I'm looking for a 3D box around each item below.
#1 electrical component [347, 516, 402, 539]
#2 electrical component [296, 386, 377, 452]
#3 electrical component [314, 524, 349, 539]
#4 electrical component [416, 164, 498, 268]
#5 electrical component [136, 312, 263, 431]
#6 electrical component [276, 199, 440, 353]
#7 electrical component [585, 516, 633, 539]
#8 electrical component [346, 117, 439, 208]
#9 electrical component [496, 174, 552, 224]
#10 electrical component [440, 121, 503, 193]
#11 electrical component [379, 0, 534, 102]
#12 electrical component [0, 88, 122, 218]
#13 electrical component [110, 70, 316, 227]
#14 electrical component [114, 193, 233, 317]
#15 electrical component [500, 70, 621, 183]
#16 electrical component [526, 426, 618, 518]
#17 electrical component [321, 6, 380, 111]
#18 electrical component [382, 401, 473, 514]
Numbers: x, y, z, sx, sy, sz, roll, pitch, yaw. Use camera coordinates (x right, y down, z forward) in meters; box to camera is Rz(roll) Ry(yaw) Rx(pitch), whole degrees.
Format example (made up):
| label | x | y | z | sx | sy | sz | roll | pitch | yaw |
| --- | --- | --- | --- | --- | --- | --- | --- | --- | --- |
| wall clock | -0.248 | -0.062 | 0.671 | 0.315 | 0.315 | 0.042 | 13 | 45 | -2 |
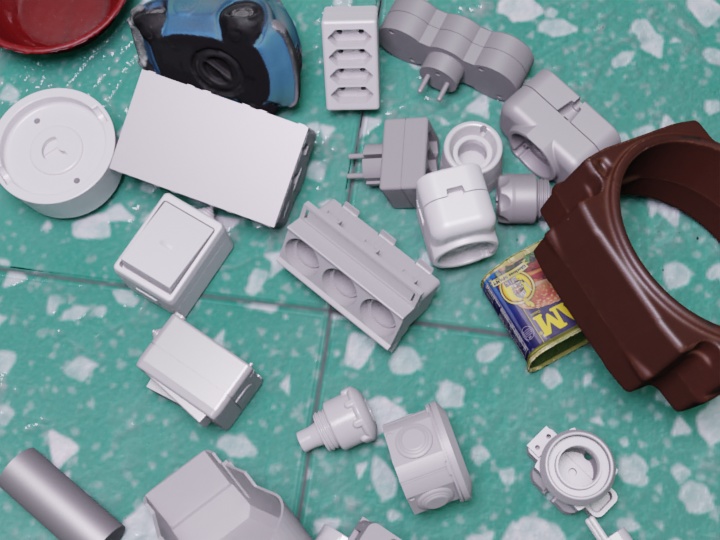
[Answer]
| label | x | y | z | sx | sy | sz | roll | pitch | yaw |
| --- | --- | --- | --- | --- | --- | --- | --- | --- | --- |
| electrical component | 0.054 | 0.277 | 0.780 | 0.186 | 0.060 | 0.105 | 34 | 76 | -2 |
| electrical component | -0.020 | 0.126 | 0.866 | 0.062 | 0.048 | 0.048 | -26 | 72 | 2 |
| electrical component | -0.044 | 0.232 | 0.832 | 0.079 | 0.043 | 0.077 | 29 | 76 | 12 |
| electrical component | 0.080 | -0.039 | 0.886 | 0.054 | 0.095 | 0.059 | -14 | 72 | -1 |
| electrical component | -0.137 | 0.083 | 0.876 | 0.096 | 0.061 | 0.061 | 33 | 77 | 13 |
| electrical component | 0.000 | 0.000 | 0.891 | 0.121 | 0.078 | 0.063 | 38 | 49 | 14 |
| electrical component | 0.193 | 0.217 | 0.802 | 0.047 | 0.083 | 0.075 | -31 | 73 | -7 |
| electrical component | 0.025 | -0.092 | 0.933 | 0.077 | 0.047 | 0.065 | -1 | 72 | 17 |
| electrical component | 0.148 | -0.061 | 0.917 | 0.062 | 0.043 | 0.043 | 0 | 72 | 2 |
| electrical component | 0.097 | -0.096 | 0.929 | 0.055 | 0.047 | 0.055 | -1 | 72 | 3 |
| electrical component | 0.077 | -0.183 | 0.956 | 0.138 | 0.052 | 0.073 | 25 | 75 | 11 |
| electrical component | -0.260 | -0.097 | 0.943 | 0.108 | 0.060 | 0.108 | -1 | 72 | 3 |
| electrical component | -0.123 | -0.103 | 0.924 | 0.150 | 0.062 | 0.089 | 20 | 94 | 5 |
| electrical component | -0.154 | -0.018 | 0.911 | 0.062 | 0.061 | 0.096 | 30 | 76 | 12 |
| electrical component | 0.168 | -0.117 | 0.928 | 0.059 | 0.053 | 0.095 | -41 | 74 | -10 |
| electrical component | 0.167 | 0.156 | 0.838 | 0.058 | 0.057 | 0.078 | -42 | 75 | -10 |
| electrical component | -0.006 | -0.196 | 0.959 | 0.047 | 0.083 | 0.075 | -1 | 34 | 3 |
| electrical component | 0.053 | 0.146 | 0.836 | 0.051 | 0.080 | 0.080 | -20 | 72 | 2 |
